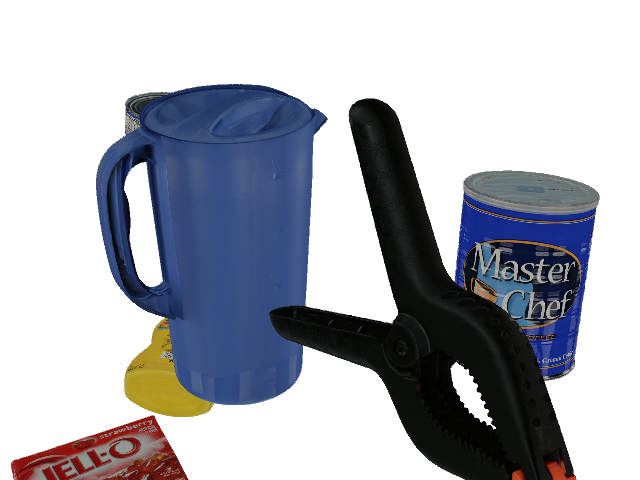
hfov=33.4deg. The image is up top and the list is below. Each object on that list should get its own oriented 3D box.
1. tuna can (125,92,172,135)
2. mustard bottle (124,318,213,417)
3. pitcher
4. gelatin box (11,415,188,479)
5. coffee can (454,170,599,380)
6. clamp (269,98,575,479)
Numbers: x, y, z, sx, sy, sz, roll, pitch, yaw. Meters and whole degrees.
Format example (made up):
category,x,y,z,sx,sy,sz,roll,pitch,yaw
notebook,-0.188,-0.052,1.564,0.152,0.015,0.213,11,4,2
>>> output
category,x,y,z,sx,sy,sz,roll,pitch,yaw
tuna can,-0.153,-0.119,1.070,0.086,0.034,0.086,6,25,-3
mustard bottle,-0.144,0.122,1.191,0.096,0.058,0.191,8,25,7
pitcher,-0.079,0.008,0.846,0.149,0.243,0.145,6,27,12
gelatin box,-0.124,0.141,0.606,0.089,0.030,0.073,-15,28,-19
coffee can,0.156,0.025,0.834,0.103,0.140,0.103,3,18,-1
clamp,0.052,0.040,0.535,0.036,0.165,0.210,-13,42,-36
